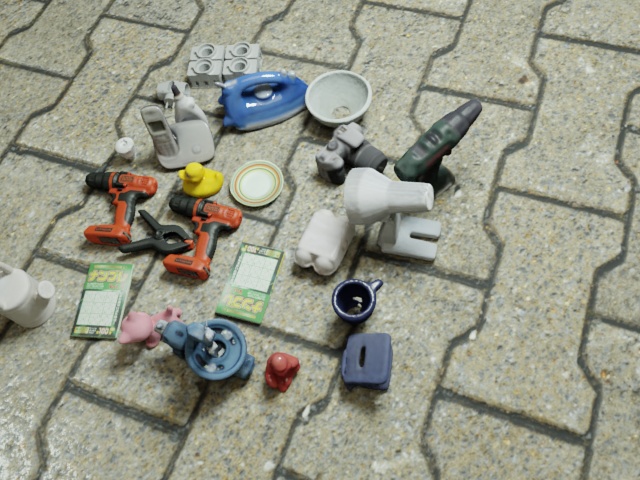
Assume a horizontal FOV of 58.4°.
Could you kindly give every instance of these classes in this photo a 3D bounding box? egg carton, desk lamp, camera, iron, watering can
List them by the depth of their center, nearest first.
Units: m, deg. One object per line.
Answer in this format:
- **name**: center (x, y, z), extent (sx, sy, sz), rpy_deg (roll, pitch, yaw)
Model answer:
- **desk lamp**: center (0.158, -0.061, 1.214), extent (0.203, 0.214, 0.118), rpy_deg (10, 65, 11)
- **watering can**: center (-0.655, 0.110, 1.229), extent (0.173, 0.194, 0.101), rpy_deg (-20, 63, -3)
- **egg carton**: center (0.012, 0.005, 1.279), extent (0.107, 0.069, 0.150), rpy_deg (19, 67, 15)
- **camera**: center (0.081, -0.198, 1.355), extent (0.136, 0.101, 0.143), rpy_deg (36, 73, 21)
- **iron**: center (-0.136, -0.377, 1.444), extent (0.258, 0.141, 0.118), rpy_deg (-16, 63, -2)

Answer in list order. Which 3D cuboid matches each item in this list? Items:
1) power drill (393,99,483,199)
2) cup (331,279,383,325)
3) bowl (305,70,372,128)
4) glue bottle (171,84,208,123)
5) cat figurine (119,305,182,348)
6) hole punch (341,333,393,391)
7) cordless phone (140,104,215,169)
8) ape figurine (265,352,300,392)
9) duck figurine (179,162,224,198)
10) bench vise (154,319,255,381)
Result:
- **power drill**: center (0.259, -0.185, 1.268), extent (0.230, 0.209, 0.075), rpy_deg (-39, 66, -13)
- **cup**: center (0.083, 0.131, 1.194), extent (0.118, 0.095, 0.091), rpy_deg (-35, 65, -11)
- **bowl**: center (0.049, -0.342, 1.444), extent (0.167, 0.075, 0.167), rpy_deg (-2, 63, 5)
- **glue bottle**: center (-0.334, -0.324, 1.422), extent (0.078, 0.173, 0.037), rpy_deg (-18, 63, -3)
- **cat figurine**: center (-0.360, 0.176, 1.207), extent (0.128, 0.118, 0.067), rpy_deg (-27, 64, -7)
- **hole punch**: center (0.093, 0.242, 1.140), extent (0.101, 0.091, 0.108), rpy_deg (4, 64, 9)
- **cordless phone**: center (-0.343, -0.262, 1.385), extent (0.147, 0.185, 0.094), rpy_deg (-15, 63, -1)
- **ape figurine**: center (-0.079, 0.256, 1.151), extent (0.078, 0.092, 0.076), rpy_deg (-22, 63, -4)
- **duck figurine**: center (-0.289, -0.153, 1.381), extent (0.104, 0.086, 0.077), rpy_deg (-5, 63, 4)
- **bench vise**: center (-0.243, 0.207, 1.122), extent (0.207, 0.220, 0.121), rpy_deg (2, 64, 7)
